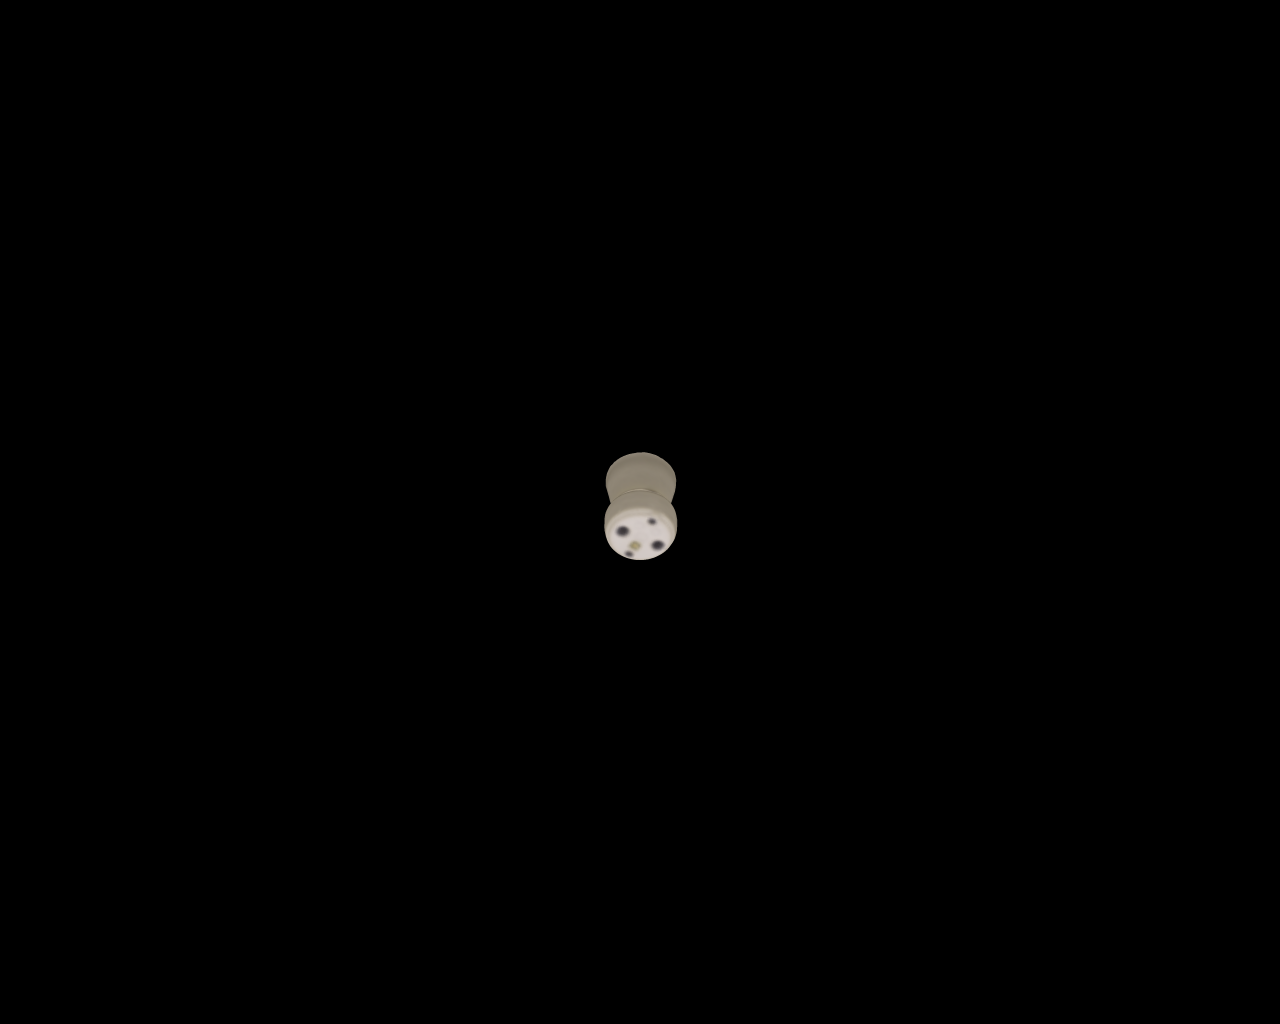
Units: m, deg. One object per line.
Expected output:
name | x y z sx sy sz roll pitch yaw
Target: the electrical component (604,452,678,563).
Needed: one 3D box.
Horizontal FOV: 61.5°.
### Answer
electrical component | 0.001 -0.003 0.650 0.045 0.044 0.055 0 41 0
